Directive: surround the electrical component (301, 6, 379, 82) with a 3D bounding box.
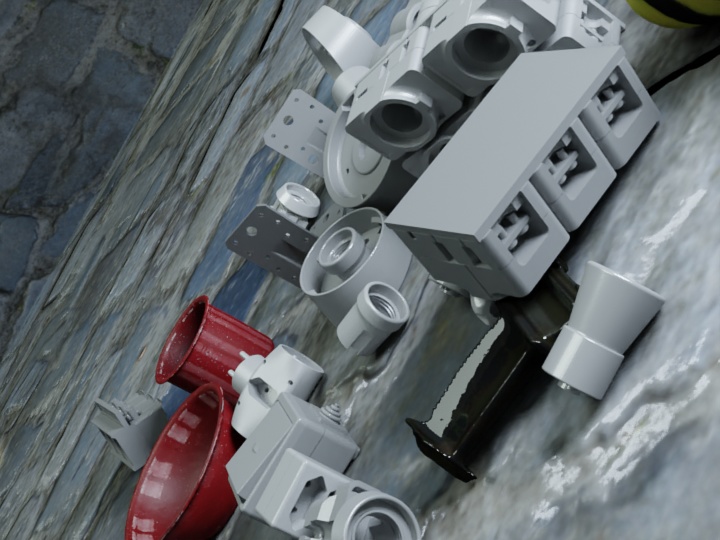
[{"bbox_3d":[-0.020,-0.238,1.172,0.064,0.099,0.099,-52,21,2],"label":"electrical component"}]

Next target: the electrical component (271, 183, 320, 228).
[{"bbox_3d":[-0.072,-0.056,1.113,0.055,0.048,0.066,-58,20,24],"label":"electrical component"}]

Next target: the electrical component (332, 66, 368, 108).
[{"bbox_3d":[0.012,-0.140,1.018,0.077,0.044,0.079,52,157,32],"label":"electrical component"}]

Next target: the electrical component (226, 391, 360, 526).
[{"bbox_3d":[-0.049,0.134,0.781,0.096,0.061,0.062,-58,21,3],"label":"electrical component"}]

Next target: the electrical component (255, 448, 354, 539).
[{"bbox_3d":[-0.033,0.151,0.713,0.047,0.066,0.077,-62,21,-7],"label":"electrical component"}]

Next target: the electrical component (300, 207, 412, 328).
[{"bbox_3d":[0.000,0.000,0.881,0.099,0.064,0.099,-33,33,24],"label":"electrical component"}]

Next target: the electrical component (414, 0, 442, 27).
[{"bbox_3d":[0.096,-0.222,0.945,0.138,0.052,0.073,-31,35,52],"label":"electrical component"}]

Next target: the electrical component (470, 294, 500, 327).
[{"bbox_3d":[0.086,0.008,0.684,0.035,0.035,0.061,-50,21,23],"label":"electrical component"}]

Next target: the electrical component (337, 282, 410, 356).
[{"bbox_3d":[0.009,0.038,0.812,0.046,0.040,0.040,-51,22,34],"label":"electrical component"}]

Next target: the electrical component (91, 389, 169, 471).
[{"bbox_3d":[-0.240,0.169,1.152,0.063,0.078,0.121,-35,13,-20],"label":"electrical component"}]

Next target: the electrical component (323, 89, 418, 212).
[{"bbox_3d":[0.023,-0.100,0.921,0.108,0.060,0.108,-21,64,52],"label":"electrical component"}]

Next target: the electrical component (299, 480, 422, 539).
[{"bbox_3d":[0.000,0.163,0.638,0.057,0.058,0.078,-31,34,56],"label":"electrical component"}]

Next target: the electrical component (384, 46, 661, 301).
[{"bbox_3d":[0.101,-0.059,0.649,0.150,0.061,0.089,-51,29,-17],"label":"electrical component"}]

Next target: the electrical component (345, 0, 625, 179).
[{"bbox_3d":[0.084,-0.135,0.779,0.186,0.105,0.060,-35,32,47],"label":"electrical component"}]

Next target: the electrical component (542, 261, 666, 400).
[{"bbox_3d":[0.123,0.034,0.557,0.065,0.044,0.044,-63,21,4],"label":"electrical component"}]

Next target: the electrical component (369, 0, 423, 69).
[{"bbox_3d":[0.053,-0.231,1.053,0.138,0.052,0.074,-62,21,-9],"label":"electrical component"}]

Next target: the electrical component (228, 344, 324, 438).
[{"bbox_3d":[-0.080,0.097,0.897,0.079,0.043,0.077,34,93,35],"label":"electrical component"}]

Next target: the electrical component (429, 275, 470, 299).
[{"bbox_3d":[0.074,-0.013,0.730,0.065,0.044,0.044,-65,21,0],"label":"electrical component"}]
